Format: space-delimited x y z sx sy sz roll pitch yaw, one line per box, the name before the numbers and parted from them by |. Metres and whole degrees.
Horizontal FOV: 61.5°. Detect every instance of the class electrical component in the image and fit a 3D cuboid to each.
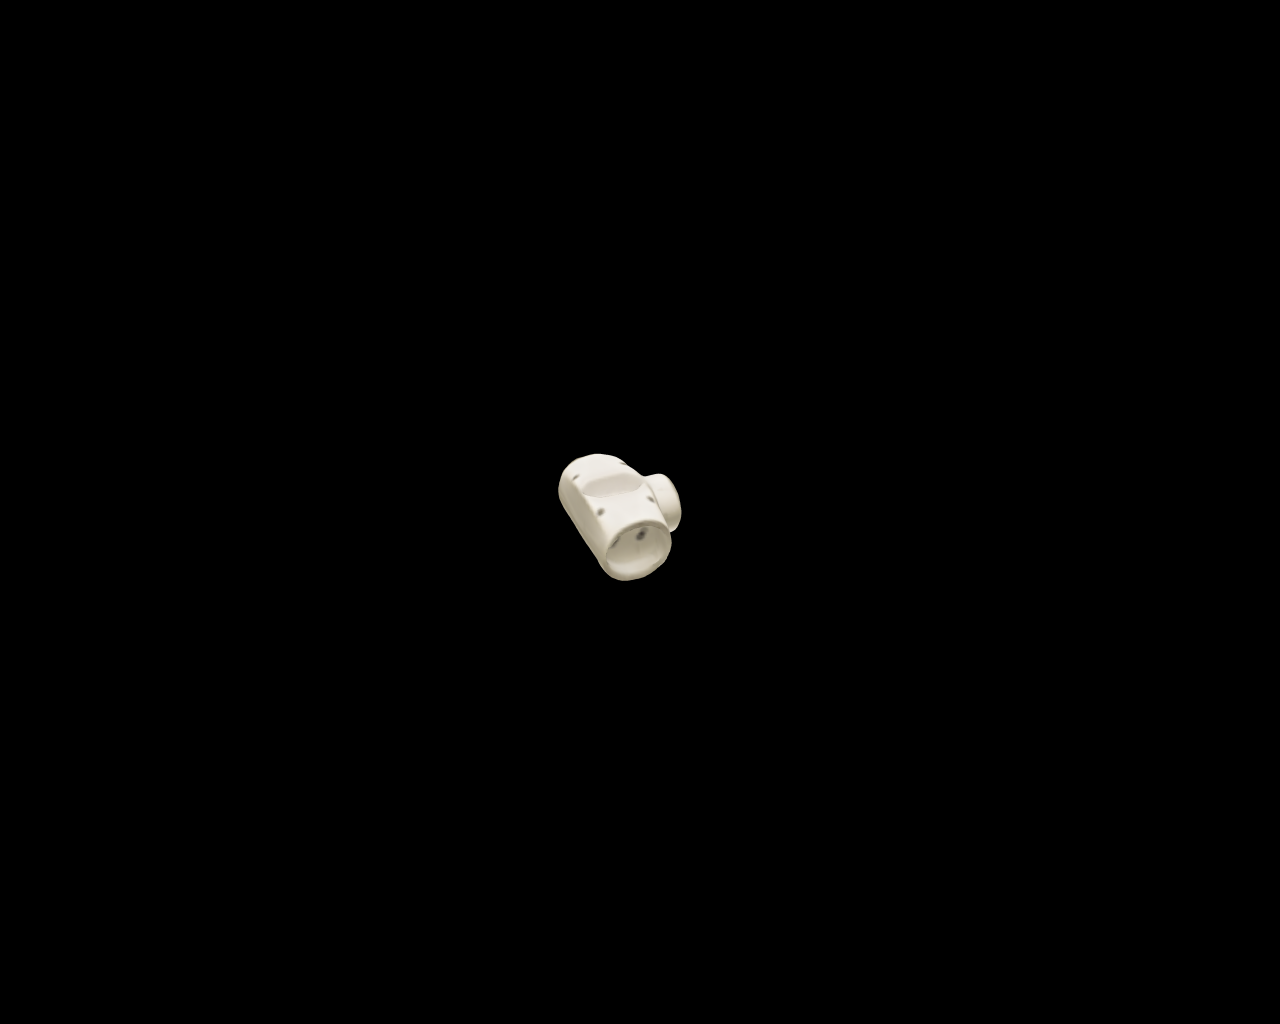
electrical component | 0.001 -0.003 0.650 0.079 0.043 0.077 -13 38 -18
